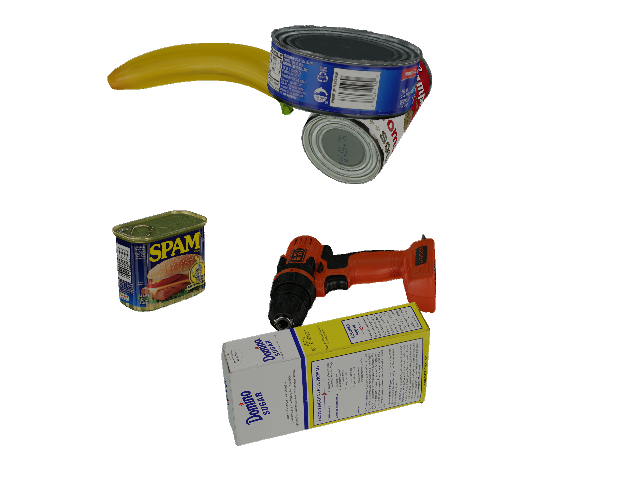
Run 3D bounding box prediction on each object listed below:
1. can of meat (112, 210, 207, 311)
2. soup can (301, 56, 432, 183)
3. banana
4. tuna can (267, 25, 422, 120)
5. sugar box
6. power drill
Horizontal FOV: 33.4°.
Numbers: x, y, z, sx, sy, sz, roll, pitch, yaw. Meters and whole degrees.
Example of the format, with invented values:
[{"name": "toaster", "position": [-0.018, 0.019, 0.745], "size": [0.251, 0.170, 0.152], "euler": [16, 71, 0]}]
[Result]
[{"name": "can of meat", "position": [-0.170, 0.021, 1.146], "size": [0.058, 0.084, 0.101], "euler": [18, 25, 41]}, {"name": "soup can", "position": [0.036, -0.100, 0.815], "size": [0.069, 0.068, 0.102], "euler": [0, 42, 34]}, {"name": "banana", "position": [-0.109, -0.165, 1.036], "size": [0.198, 0.037, 0.069], "euler": [9, 45, 19]}, {"name": "tuna can", "position": [0.013, -0.096, 0.604], "size": [0.086, 0.034, 0.086], "euler": [6, 22, -3]}, {"name": "sugar box", "position": [0.005, 0.115, 0.927], "size": [0.176, 0.093, 0.048], "euler": [-9, 38, -10]}, {"name": "power drill", "position": [0.038, 0.048, 1.222], "size": [0.188, 0.057, 0.184], "euler": [0, 28, 8]}]
